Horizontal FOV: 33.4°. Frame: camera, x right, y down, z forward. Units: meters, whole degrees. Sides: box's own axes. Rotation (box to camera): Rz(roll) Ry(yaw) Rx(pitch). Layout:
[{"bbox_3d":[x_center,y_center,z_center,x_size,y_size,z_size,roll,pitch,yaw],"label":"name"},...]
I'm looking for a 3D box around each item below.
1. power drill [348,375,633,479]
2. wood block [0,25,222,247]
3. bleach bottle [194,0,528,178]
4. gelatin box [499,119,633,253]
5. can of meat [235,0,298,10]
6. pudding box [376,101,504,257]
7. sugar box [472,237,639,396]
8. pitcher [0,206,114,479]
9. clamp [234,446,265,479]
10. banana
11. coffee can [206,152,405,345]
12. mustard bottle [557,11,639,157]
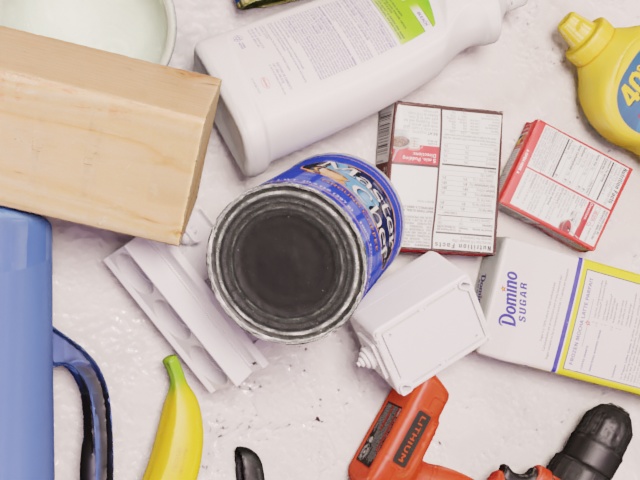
[{"bbox_3d":[0.131,0.171,0.803,0.187,0.057,0.184,33,80,-10],"label":"power drill"},{"bbox_3d":[-0.176,-0.074,0.678,0.206,0.091,0.090,13,113,-4],"label":"wood block"},{"bbox_3d":[0.041,-0.137,0.771,0.250,0.068,0.102,-23,66,-14],"label":"bleach bottle"},{"bbox_3d":[0.187,-0.041,0.830,0.089,0.030,0.073,26,84,-8],"label":"gelatin box"},{"bbox_3d":[-0.022,-0.218,0.769,0.102,0.057,0.084,-16,96,-12],"label":"can of meat"},{"bbox_3d":[0.089,-0.045,0.804,0.090,0.039,0.113,4,91,-14],"label":"pudding box"},{"bbox_3d":[0.205,0.063,0.828,0.176,0.048,0.093,16,86,-9],"label":"sugar box"},{"bbox_3d":[-0.223,0.102,0.692,0.145,0.149,0.243,1,86,13],"label":"pitcher"},{"bbox_3d":[-0.044,0.266,0.773,0.210,0.036,0.164,42,79,-10],"label":"clamp"},{"bbox_3d":[-0.122,0.179,0.727,0.069,0.037,0.197,40,53,-30],"label":"banana"},{"bbox_3d":[-0.005,0.001,0.713,0.103,0.140,0.103,3,103,13],"label":"coffee can"},{"bbox_3d":[0.261,-0.111,0.834,0.191,0.058,0.096,38,81,-10],"label":"mustard bottle"}]
